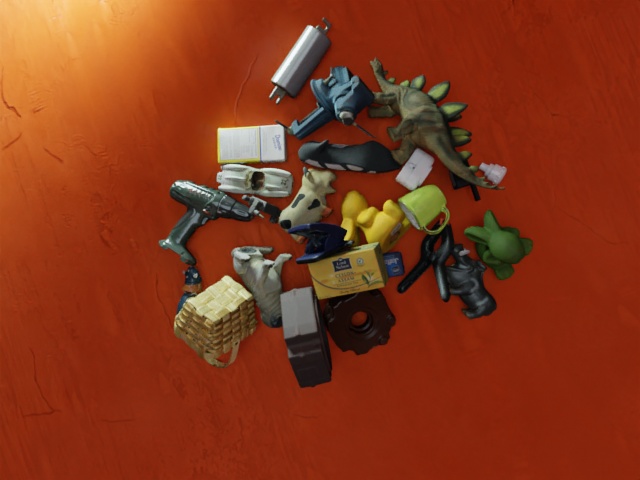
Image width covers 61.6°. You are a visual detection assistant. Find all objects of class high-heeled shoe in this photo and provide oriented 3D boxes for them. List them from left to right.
[{"bbox_3d":[0.071,-0.199,1.365,0.249,0.145,0.086,16,72,-20],"label":"high-heeled shoe"}]

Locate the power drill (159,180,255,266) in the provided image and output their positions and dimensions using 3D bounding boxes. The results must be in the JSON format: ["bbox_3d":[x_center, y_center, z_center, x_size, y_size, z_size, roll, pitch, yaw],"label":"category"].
[{"bbox_3d":[-0.310,-0.039,1.394,0.232,0.086,0.207,30,98,8],"label":"power drill"}]

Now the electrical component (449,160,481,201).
[{"bbox_3d":[0.350,-0.146,1.313,0.048,0.075,0.119,-18,91,6],"label":"electrical component"}]

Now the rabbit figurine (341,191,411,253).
[{"bbox_3d":[0.117,-0.045,1.336,0.173,0.122,0.162,42,101,21],"label":"rabbit figurine"}]

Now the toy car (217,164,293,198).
[{"bbox_3d":[-0.169,-0.151,1.387,0.202,0.056,0.073,7,91,7],"label":"toy car"}]

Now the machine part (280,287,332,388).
[{"bbox_3d":[-0.030,0.229,1.282,0.087,0.200,0.202,-14,43,1],"label":"machine part"}]

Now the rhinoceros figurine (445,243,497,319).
[{"bbox_3d":[0.362,0.102,1.311,0.112,0.073,0.190,-28,87,8],"label":"rhinoceros figurine"}]

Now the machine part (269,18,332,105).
[{"bbox_3d":[-0.047,-0.448,1.361,0.079,0.079,0.243,35,93,6],"label":"machine part"}]

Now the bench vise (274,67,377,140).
[{"bbox_3d":[0.016,-0.314,1.311,0.241,0.128,0.224,-32,52,24],"label":"bench vise"}]

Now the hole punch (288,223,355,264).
[{"bbox_3d":[-0.003,-0.004,1.272,0.116,0.142,0.092,-22,93,-32],"label":"hole punch"}]

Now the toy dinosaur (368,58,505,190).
[{"bbox_3d":[0.250,-0.273,1.272,0.199,0.105,0.471,-27,67,0],"label":"toy dinosaur"}]

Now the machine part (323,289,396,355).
[{"bbox_3d":[0.097,0.196,1.322,0.179,0.056,0.179,-3,106,-10],"label":"machine part"}]

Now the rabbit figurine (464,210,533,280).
[{"bbox_3d":[0.427,0.005,1.253,0.121,0.170,0.159,-43,86,5],"label":"rabbit figurine"}]

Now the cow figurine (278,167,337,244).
[{"bbox_3d":[-0.029,-0.098,1.359,0.127,0.085,0.195,42,96,-1],"label":"cow figurine"}]

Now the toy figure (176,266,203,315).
[{"bbox_3d":[-0.341,0.144,1.409,0.064,0.058,0.154,13,91,12],"label":"toy figure"}]

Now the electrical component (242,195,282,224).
[{"bbox_3d":[-0.145,-0.076,1.368,0.078,0.102,0.045,23,90,32],"label":"electrical component"}]

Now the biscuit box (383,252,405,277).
[{"bbox_3d":[0.109,0.073,1.350,0.203,0.059,0.062,-10,89,7],"label":"biscuit box"}]

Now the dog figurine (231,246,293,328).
[{"bbox_3d":[-0.158,0.121,1.374,0.173,0.121,0.190,21,114,39],"label":"dog figurine"}]

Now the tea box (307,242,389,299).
[{"bbox_3d":[0.068,0.073,1.269,0.170,0.068,0.098,-15,99,22],"label":"tea box"}]
